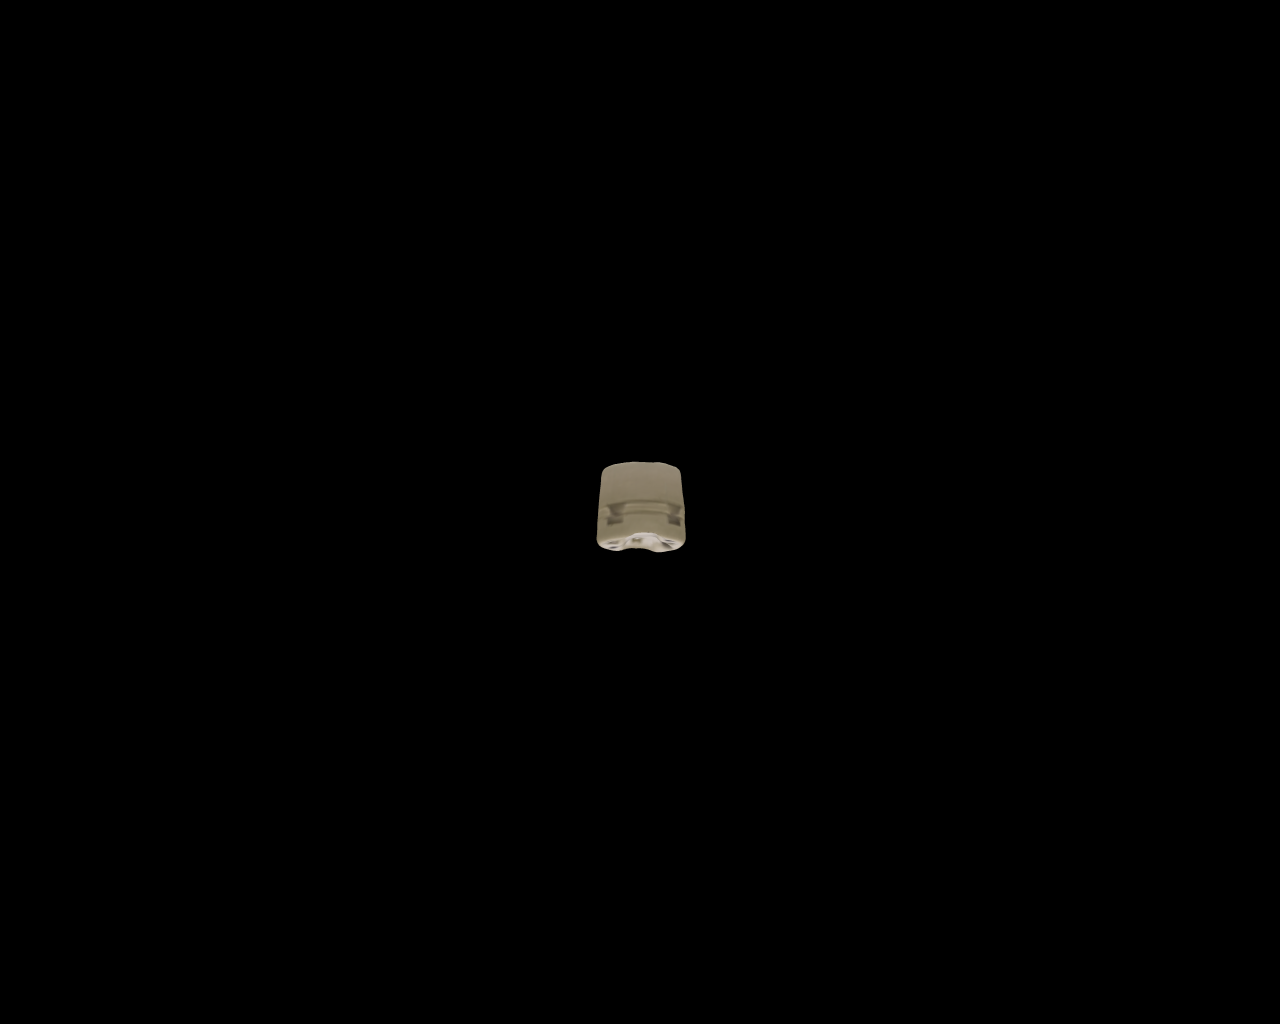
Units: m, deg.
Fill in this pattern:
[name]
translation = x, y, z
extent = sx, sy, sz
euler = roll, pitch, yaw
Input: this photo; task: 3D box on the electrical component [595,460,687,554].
[electrical component]
translation = 0.001, -0.003, 0.650
extent = 0.055, 0.047, 0.055
euler = 0, -13, 0
